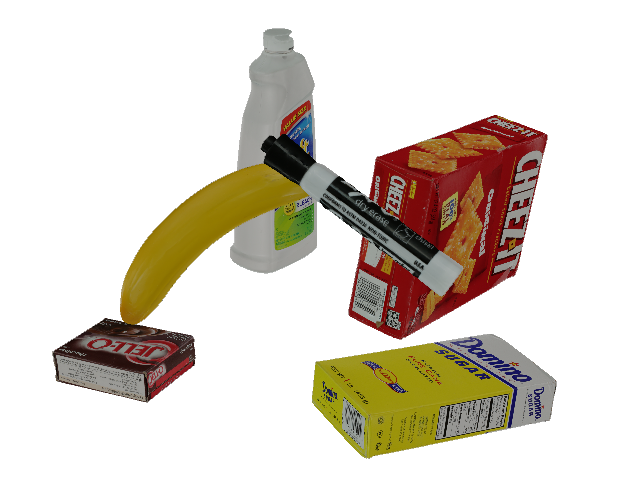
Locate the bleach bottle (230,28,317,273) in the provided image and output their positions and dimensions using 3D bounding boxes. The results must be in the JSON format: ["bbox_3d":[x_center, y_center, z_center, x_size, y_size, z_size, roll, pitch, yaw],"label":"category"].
[{"bbox_3d":[-0.050,-0.098,1.138,0.068,0.251,0.102,21,32,36],"label":"bleach bottle"}]

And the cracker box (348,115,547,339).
[{"bbox_3d":[0.126,-0.017,1.020,0.072,0.164,0.213,26,30,32],"label":"cracker box"}]

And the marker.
[{"bbox_3d":[0.019,-0.015,0.545,0.121,0.020,0.020,37,6,8],"label":"marker"}]

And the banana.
[{"bbox_3d":[-0.078,-0.006,0.785,0.198,0.069,0.037,-30,30,8],"label":"banana"}]

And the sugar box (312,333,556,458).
[{"bbox_3d":[0.092,0.121,0.864,0.176,0.048,0.093,-9,26,-25],"label":"sugar box"}]

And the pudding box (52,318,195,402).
[{"bbox_3d":[-0.196,0.118,1.070,0.114,0.039,0.089,6,20,24],"label":"pudding box"}]
